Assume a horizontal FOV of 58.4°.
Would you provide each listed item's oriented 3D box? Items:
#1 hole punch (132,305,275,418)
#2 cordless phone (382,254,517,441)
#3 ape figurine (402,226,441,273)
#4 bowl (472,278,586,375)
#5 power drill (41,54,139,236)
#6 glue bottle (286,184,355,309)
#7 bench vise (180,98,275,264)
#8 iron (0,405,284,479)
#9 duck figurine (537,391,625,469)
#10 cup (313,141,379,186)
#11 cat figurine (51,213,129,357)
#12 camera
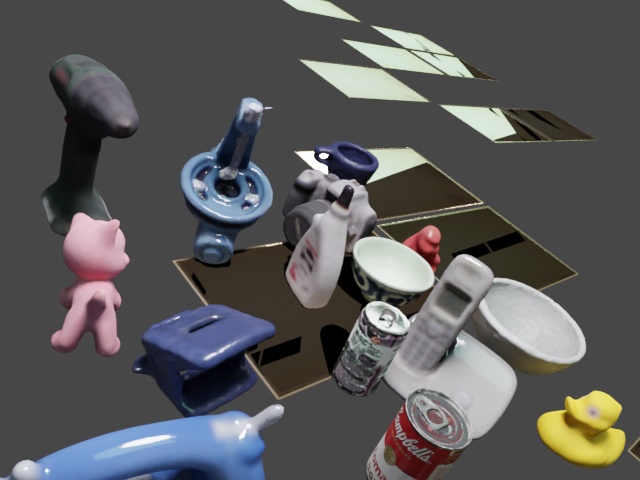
[{"bbox_3d":[-0.115,0.105,0.571,0.101,0.091,0.109,39,34,24],"label":"hole punch"},{"bbox_3d":[0.165,0.119,0.647,0.147,0.185,0.094,33,32,15],"label":"cordless phone"},{"bbox_3d":[0.155,0.018,0.886,0.078,0.092,0.076,15,32,-14],"label":"ape figurine"},{"bbox_3d":[0.281,0.133,0.812,0.168,0.074,0.167,17,31,-11],"label":"bowl"},{"bbox_3d":[-0.275,-0.112,0.681,0.076,0.208,0.229,-3,40,-37],"label":"power drill"},{"bbox_3d":[0.007,0.003,0.731,0.037,0.173,0.078,-3,40,-37],"label":"glue bottle"},{"bbox_3d":[-0.128,-0.106,0.760,0.122,0.219,0.207,2,37,-31],"label":"bench vise"},{"bbox_3d":[-0.145,0.177,0.391,0.259,0.141,0.118,0,38,-34],"label":"iron"},{"bbox_3d":[0.330,0.223,0.696,0.104,0.086,0.077,19,31,-7],"label":"duck figurine"},{"bbox_3d":[0.034,-0.115,1.007,0.118,0.095,0.091,11,33,-20],"label":"cup"},{"bbox_3d":[-0.227,0.034,0.579,0.067,0.117,0.127,7,35,-26],"label":"cat figurine"},{"bbox_3d":[0.000,-0.047,0.873,0.143,0.101,0.137,38,34,23],"label":"camera"}]
